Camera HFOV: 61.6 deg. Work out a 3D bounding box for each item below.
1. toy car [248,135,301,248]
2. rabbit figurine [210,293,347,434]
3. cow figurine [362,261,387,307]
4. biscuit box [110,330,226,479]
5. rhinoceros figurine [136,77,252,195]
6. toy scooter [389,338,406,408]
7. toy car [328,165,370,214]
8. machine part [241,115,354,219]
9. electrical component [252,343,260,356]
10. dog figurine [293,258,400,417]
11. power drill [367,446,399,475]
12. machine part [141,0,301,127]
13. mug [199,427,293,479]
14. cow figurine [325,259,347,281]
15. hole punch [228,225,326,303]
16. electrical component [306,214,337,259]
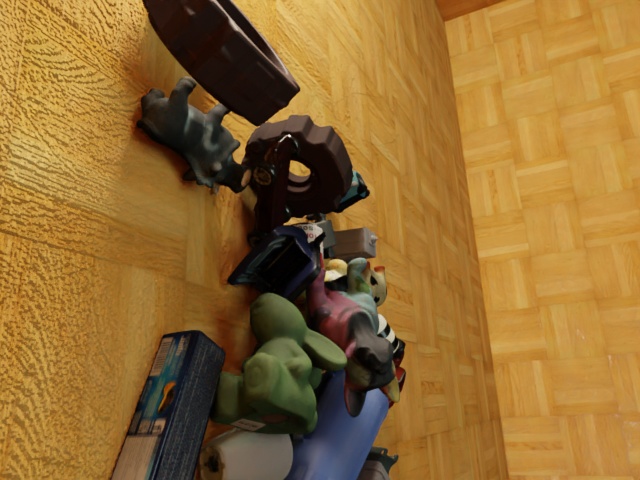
[{"bbox_3d":[-0.073,-0.069,0.796,0.089,0.053,0.202,-54,163,-39],"label":"toy car"},{"bbox_3d":[-0.044,0.147,0.680,0.159,0.121,0.170,22,48,-26],"label":"rabbit figurine"},{"bbox_3d":[0.085,0.110,1.118,0.194,0.086,0.127,17,62,-66],"label":"cow figurine"},{"bbox_3d":[-0.161,0.198,0.578,0.062,0.059,0.203,53,35,-40],"label":"biscuit box"},{"bbox_3d":[-0.155,-0.128,0.713,0.190,0.073,0.112,39,44,-54],"label":"rhinoceros figurine"},{"bbox_3d":[0.139,0.310,1.151,0.184,0.075,0.135,-51,151,-46],"label":"toy scooter"},{"bbox_3d":[0.036,-0.115,1.085,0.103,0.109,0.161,62,16,4],"label":"toy car"},{"bbox_3d":[-0.036,-0.111,0.852,0.179,0.179,0.056,60,32,-34],"label":"machine part"},{"bbox_3d":[-0.079,0.196,0.768,0.119,0.048,0.075,55,33,-40],"label":"electrical component"},{"bbox_3d":[0.039,0.151,0.808,0.108,0.191,0.219,-8,67,-26],"label":"dog figurine"},{"bbox_3d":[0.095,0.488,0.980,0.231,0.086,0.207,45,37,-50],"label":"power drill"},{"bbox_3d":[-0.131,-0.260,0.718,0.200,0.087,0.202,30,26,-54],"label":"machine part"},{"bbox_3d":[-0.097,0.283,0.668,0.107,0.081,0.109,14,70,-51],"label":"mug"},{"bbox_3d":[0.019,0.119,0.989,0.098,0.068,0.167,0,78,-48],"label":"cow figurine"},{"bbox_3d":[-0.064,0.034,0.784,0.092,0.142,0.116,38,15,-12],"label":"hole punch"},{"bbox_3d":[-0.003,-0.004,1.025,0.078,0.045,0.102,-23,100,-36],"label":"electrical component"}]
